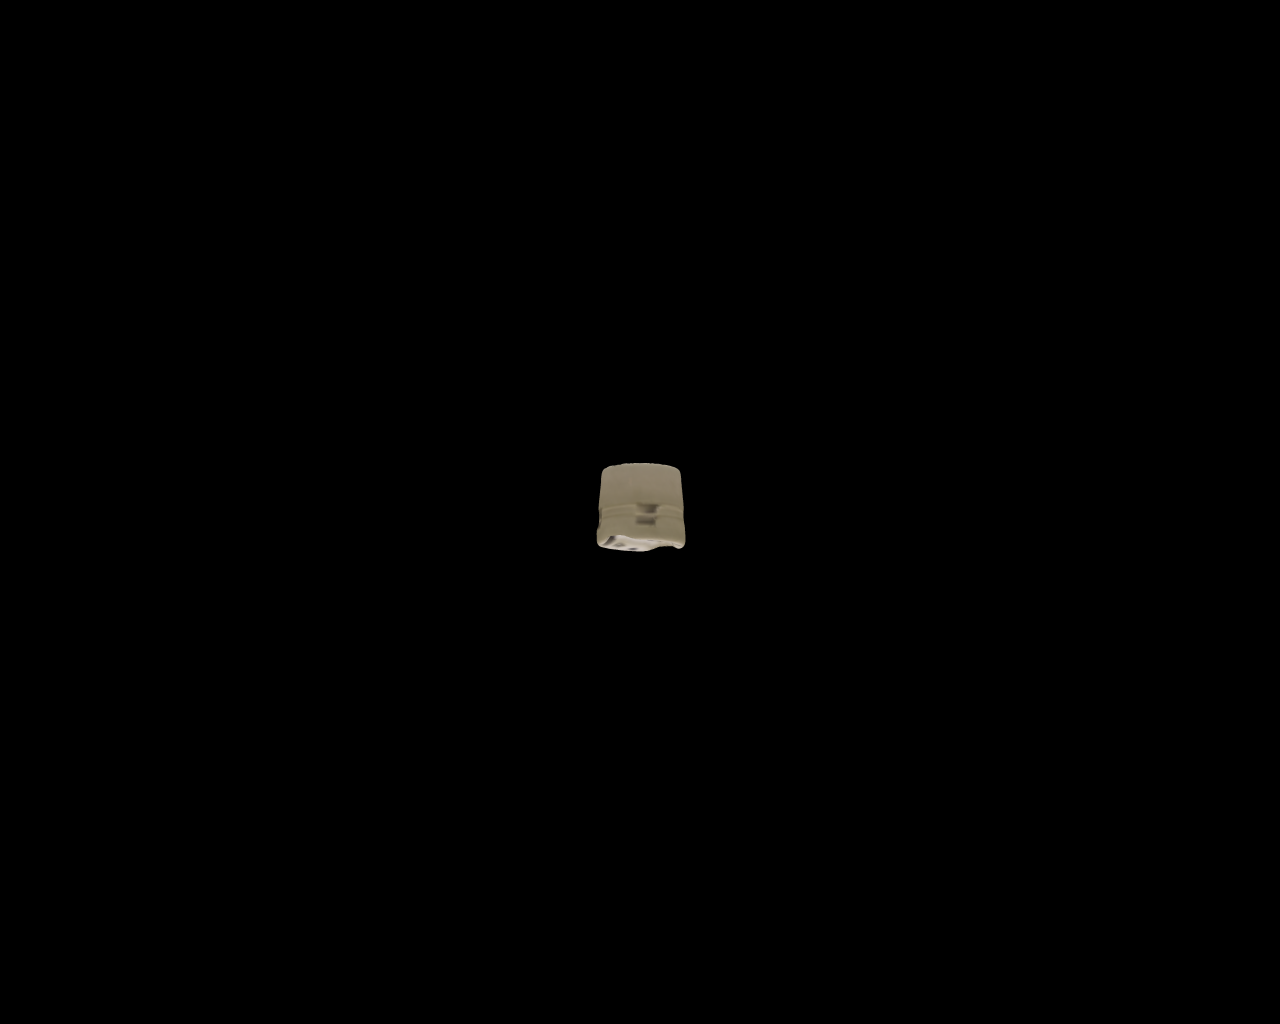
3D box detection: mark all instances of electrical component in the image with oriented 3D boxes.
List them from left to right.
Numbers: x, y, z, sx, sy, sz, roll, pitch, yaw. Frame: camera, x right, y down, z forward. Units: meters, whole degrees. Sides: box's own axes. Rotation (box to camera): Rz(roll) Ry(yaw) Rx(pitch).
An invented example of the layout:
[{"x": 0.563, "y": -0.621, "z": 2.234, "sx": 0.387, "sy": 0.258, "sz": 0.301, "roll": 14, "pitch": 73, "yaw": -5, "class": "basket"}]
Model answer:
[{"x": 0.001, "y": -0.003, "z": 0.650, "sx": 0.055, "sy": 0.047, "sz": 0.055, "roll": 0, "pitch": -10, "yaw": 0, "class": "electrical component"}]
